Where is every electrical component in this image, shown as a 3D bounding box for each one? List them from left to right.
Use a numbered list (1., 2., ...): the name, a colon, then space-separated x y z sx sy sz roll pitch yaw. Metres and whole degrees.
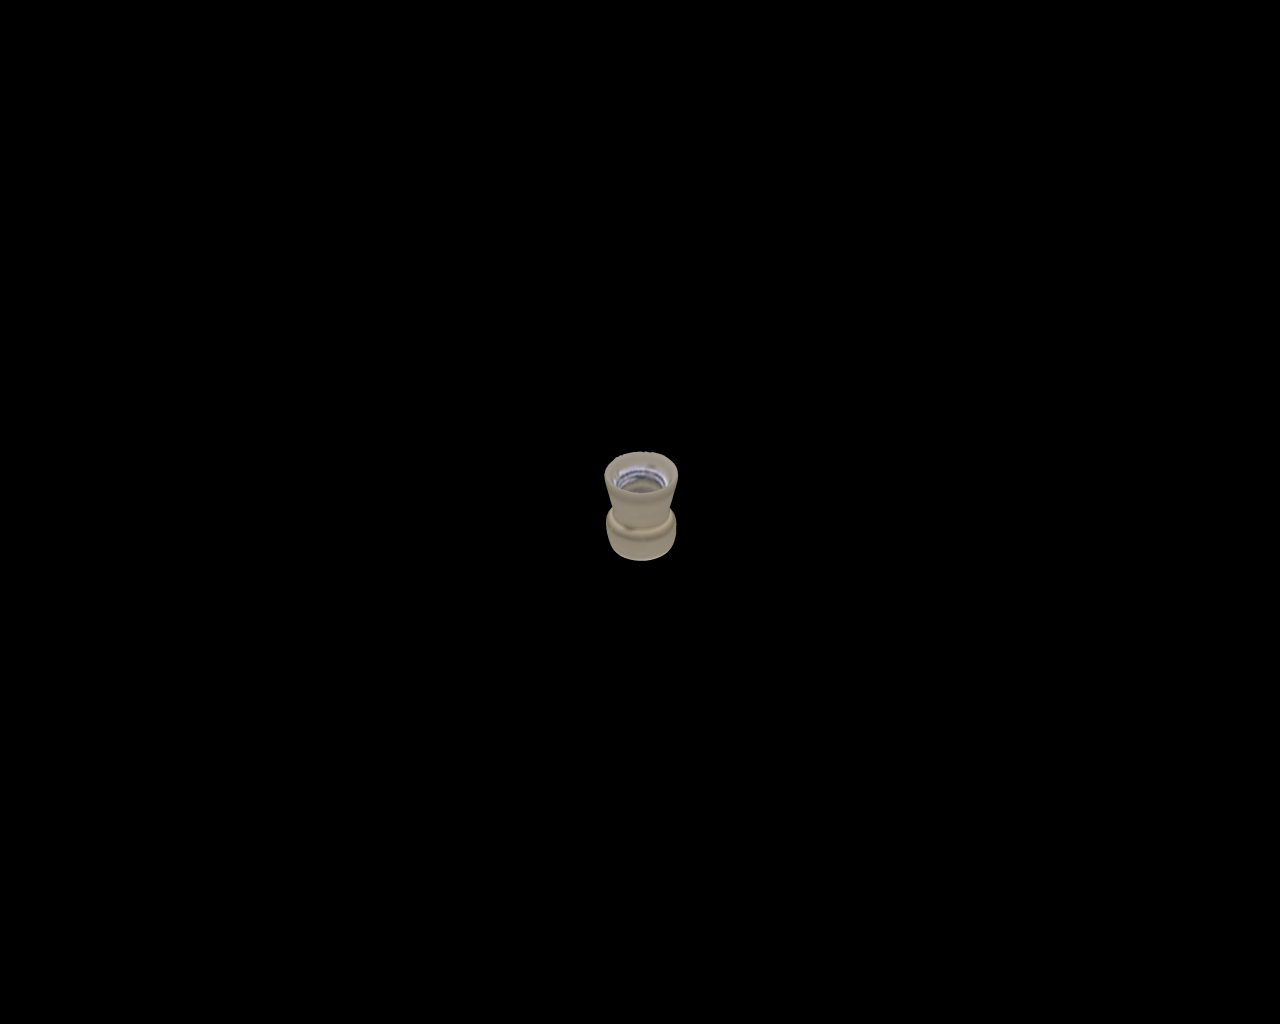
1. electrical component: 0.001 -0.003 0.650 0.045 0.055 0.045 0 38 0
